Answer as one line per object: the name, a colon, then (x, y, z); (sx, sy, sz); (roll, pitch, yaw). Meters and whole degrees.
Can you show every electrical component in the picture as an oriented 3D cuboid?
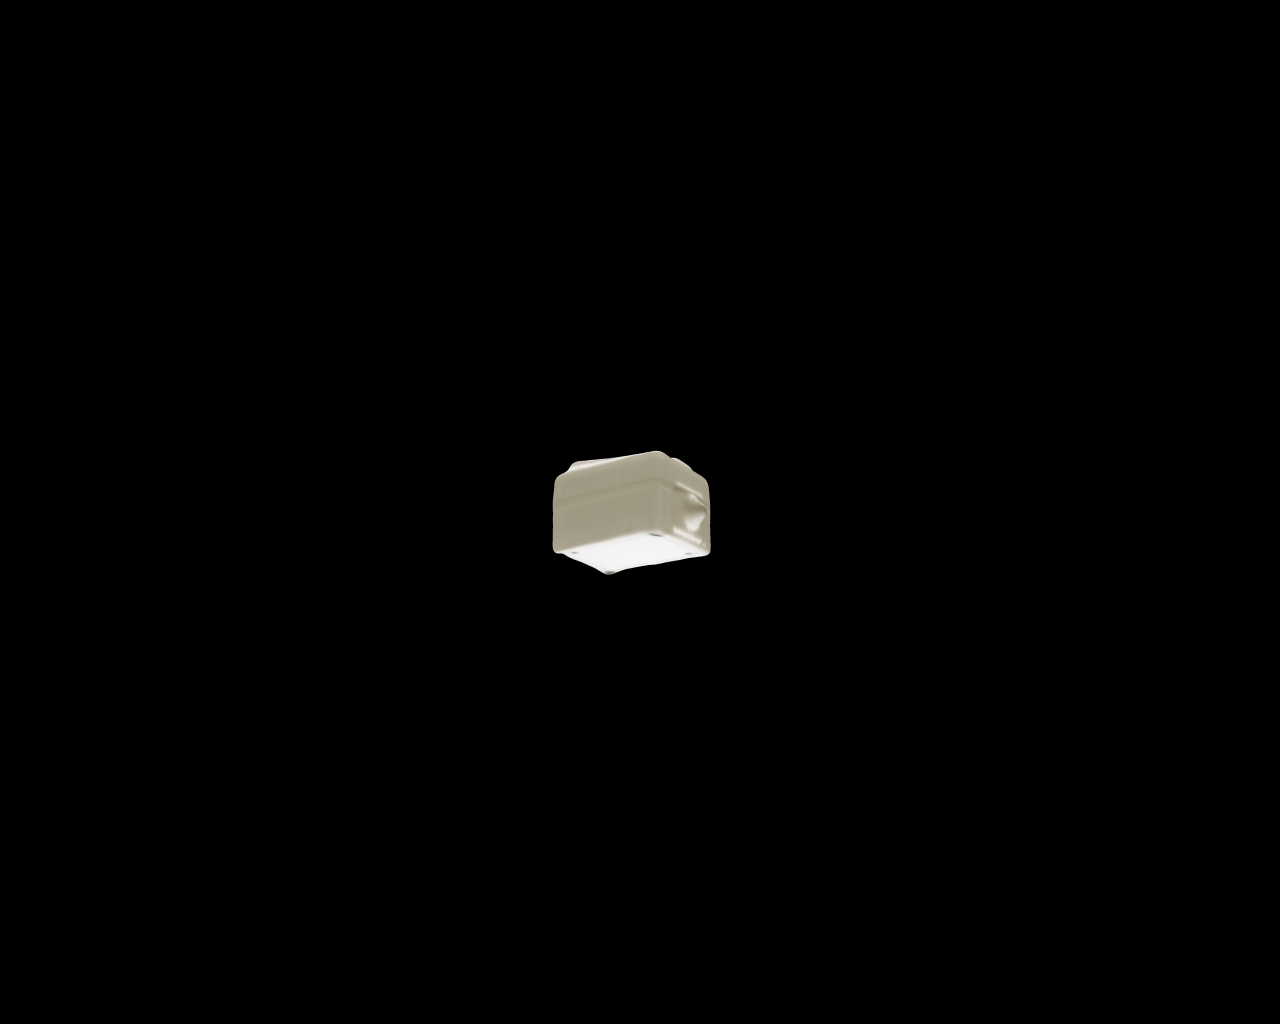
electrical component: (0.001, -0.003, 0.650); (0.096, 0.061, 0.061); (-12, -23, 31)
